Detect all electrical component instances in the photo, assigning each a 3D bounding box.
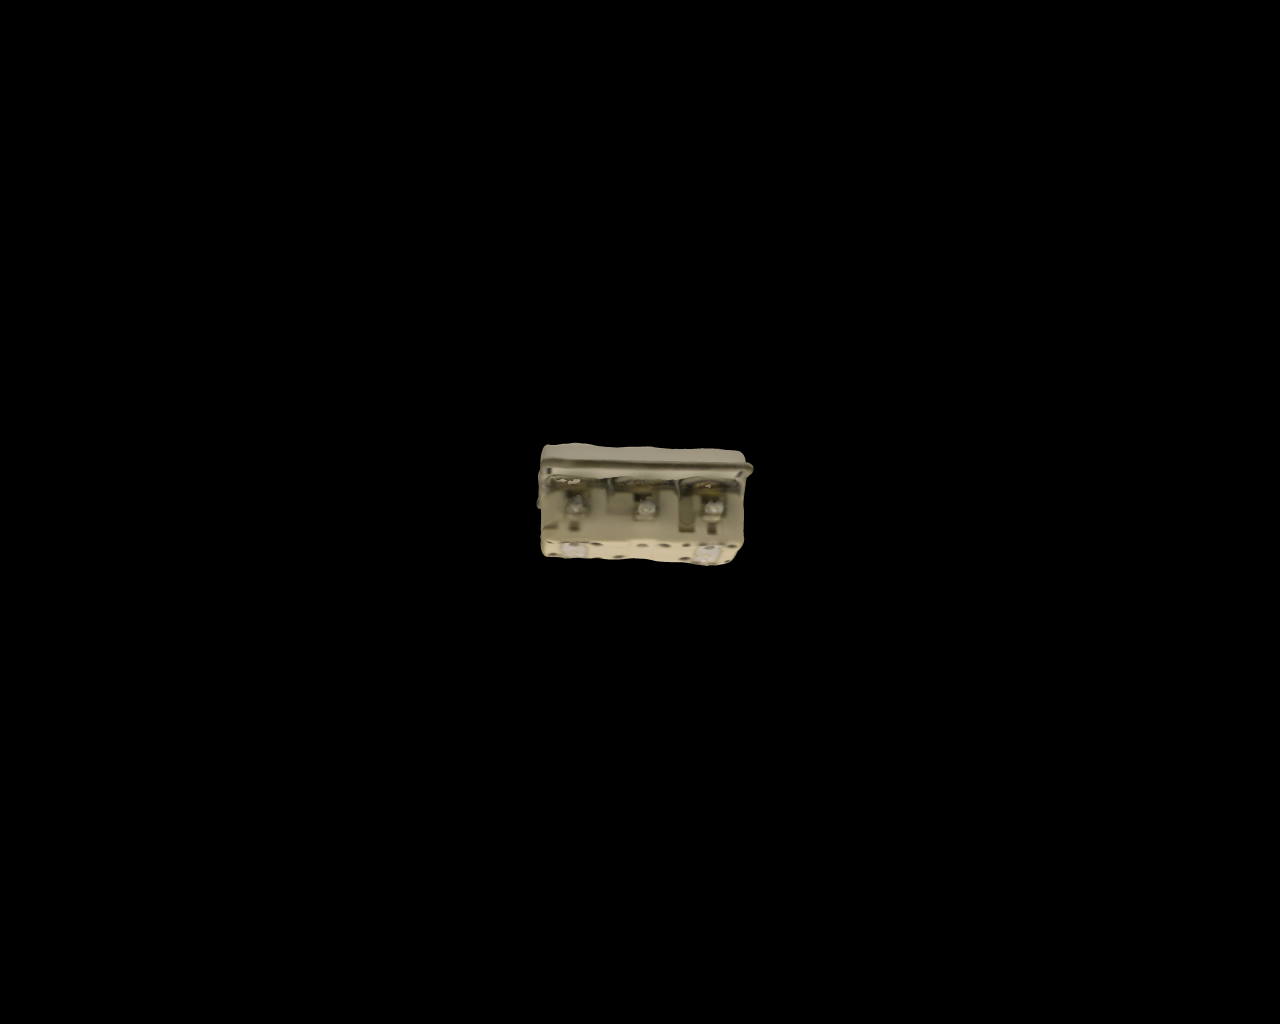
[{"bbox_3d":[0.001,-0.003,0.650,0.121,0.063,0.078,2,-19,-7],"label":"electrical component"}]
